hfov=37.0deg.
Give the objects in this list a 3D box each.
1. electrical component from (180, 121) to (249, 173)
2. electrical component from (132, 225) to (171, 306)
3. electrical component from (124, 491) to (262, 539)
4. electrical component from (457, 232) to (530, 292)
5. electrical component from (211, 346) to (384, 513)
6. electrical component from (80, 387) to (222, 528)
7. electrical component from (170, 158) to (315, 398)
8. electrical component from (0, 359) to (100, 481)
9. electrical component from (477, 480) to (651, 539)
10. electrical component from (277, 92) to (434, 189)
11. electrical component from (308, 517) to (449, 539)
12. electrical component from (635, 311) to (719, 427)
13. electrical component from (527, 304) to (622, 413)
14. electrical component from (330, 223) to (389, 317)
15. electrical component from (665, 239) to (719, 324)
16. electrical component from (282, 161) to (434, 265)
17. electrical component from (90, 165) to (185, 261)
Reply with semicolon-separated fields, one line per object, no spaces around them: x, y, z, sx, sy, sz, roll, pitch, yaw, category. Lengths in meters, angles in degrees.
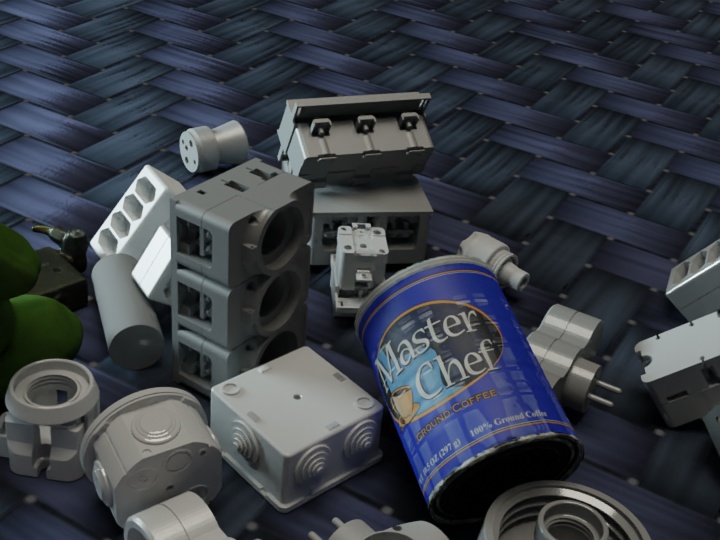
-0.144;-0.121;1.063;0.055;0.045;0.045;-16;38;-31;electrical component
-0.134;-0.004;0.839;0.083;0.047;0.076;23;15;-42;electrical component
-0.065;0.173;0.594;0.074;0.052;0.138;-19;39;-34;electrical component
0.115;-0.003;0.918;0.062;0.043;0.043;31;39;31;electrical component
-0.043;0.102;0.716;0.100;0.048;0.100;-22;42;-36;electrical component
-0.124;0.115;0.653;0.080;0.080;0.051;-13;42;-28;electrical component
-0.080;0.011;0.760;0.062;0.150;0.089;23;36;28;electrical component
-0.197;0.095;0.692;0.078;0.057;0.058;8;32;3;electrical component
0.118;0.169;0.624;0.108;0.060;0.108;4;32;-3;electrical component
-0.002;-0.112;0.931;0.121;0.078;0.063;-7;63;-21;electrical component
0.004;0.170;0.618;0.077;0.044;0.079;-22;41;-37;electrical component
0.256;0.072;0.783;0.089;0.055;0.050;-25;26;19;electrical component
0.152;0.080;0.781;0.074;0.052;0.138;21;35;22;electrical component
0.000;0.000;0.874;0.042;0.063;0.081;3;32;-8;electrical component
0.316;0.016;0.903;0.075;0.083;0.047;47;35;-7;electrical component
-0.009;-0.072;0.992;0.105;0.060;0.186;-1;32;-12;electrical component
-0.165;-0.030;0.893;0.076;0.083;0.047;31;10;-44;electrical component
